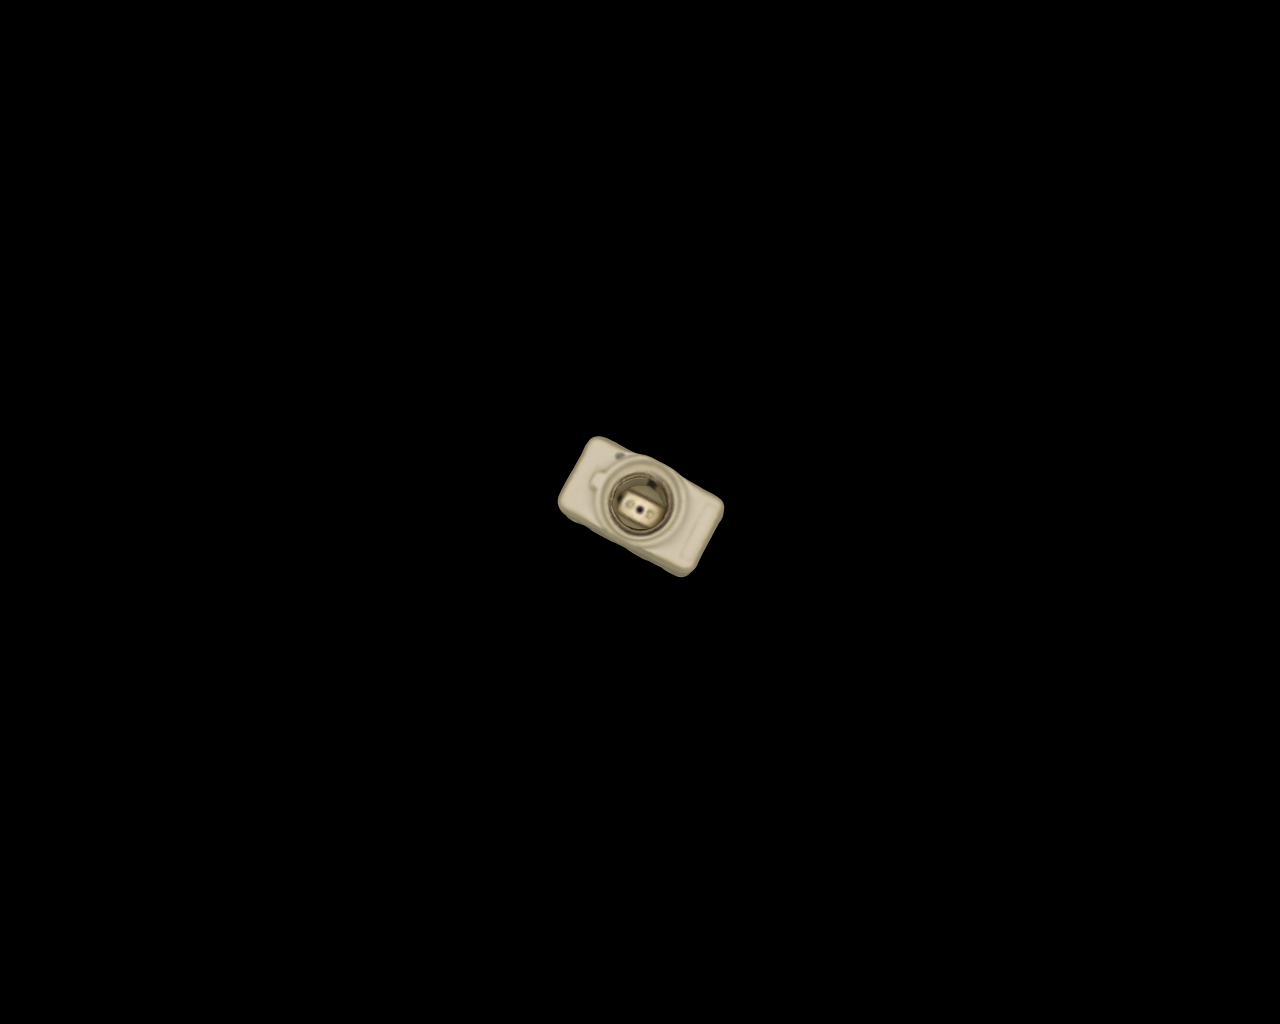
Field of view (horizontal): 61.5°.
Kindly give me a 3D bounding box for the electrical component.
[{"bbox_3d":[0.001,-0.003,0.650,0.089,0.050,0.055,28,-7,4],"label":"electrical component"}]
